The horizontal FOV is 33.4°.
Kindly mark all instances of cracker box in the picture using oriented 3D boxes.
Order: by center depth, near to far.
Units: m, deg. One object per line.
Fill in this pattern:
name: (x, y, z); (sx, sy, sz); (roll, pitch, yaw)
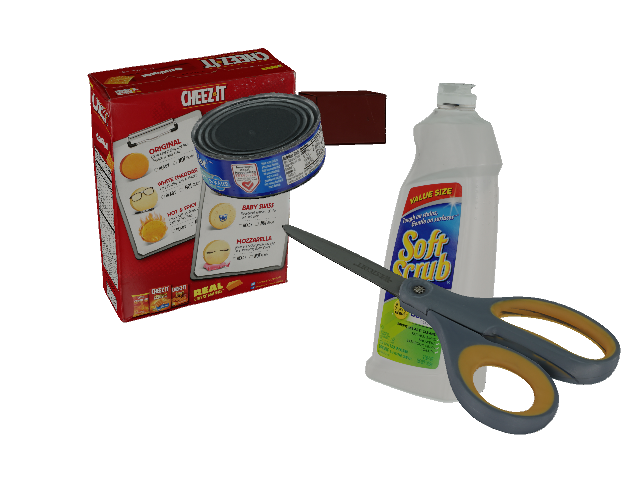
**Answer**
cracker box: (-0.111, -0.049, 0.931); (0.164, 0.214, 0.072); (-13, 34, -25)

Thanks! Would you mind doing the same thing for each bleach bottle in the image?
bleach bottle: (0.095, -0.002, 0.869); (0.103, 0.251, 0.067); (13, 15, 42)

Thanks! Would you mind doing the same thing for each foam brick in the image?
foam brick: (0.022, -0.124, 1.082); (0.078, 0.051, 0.053); (-3, 13, -19)

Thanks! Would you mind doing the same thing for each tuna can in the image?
tuna can: (-0.040, -0.063, 0.704); (0.086, 0.034, 0.086); (-8, 34, 5)

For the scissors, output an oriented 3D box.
scissors: (0.051, 0.043, 0.556); (0.202, 0.016, 0.096); (15, 42, 20)
